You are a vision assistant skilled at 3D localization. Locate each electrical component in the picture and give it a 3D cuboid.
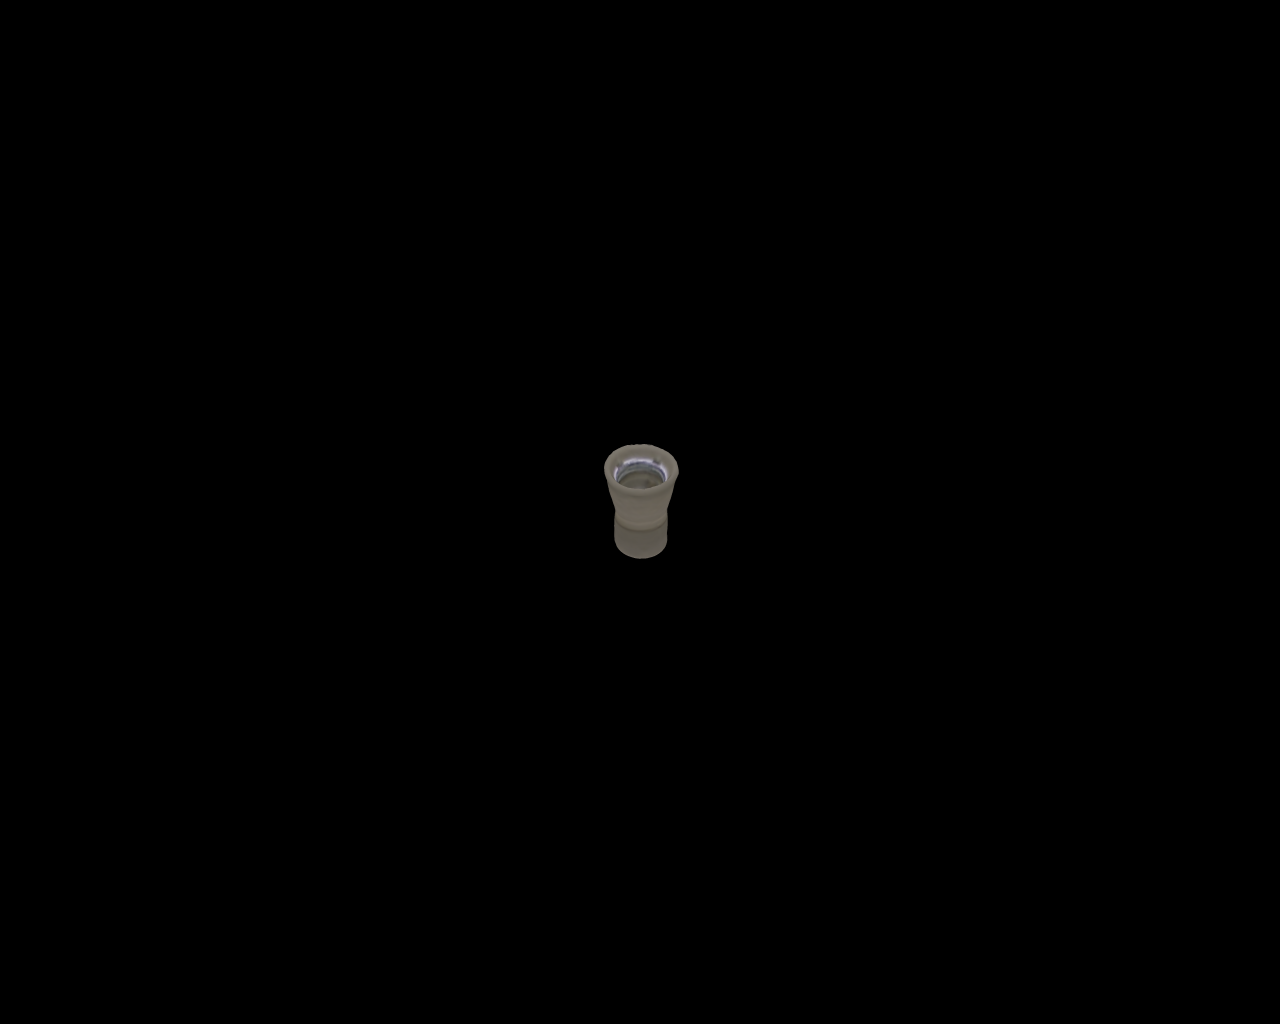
[{"bbox_3d":[0.001,-0.003,0.650,0.044,0.065,0.044,0,40,0],"label":"electrical component"}]
